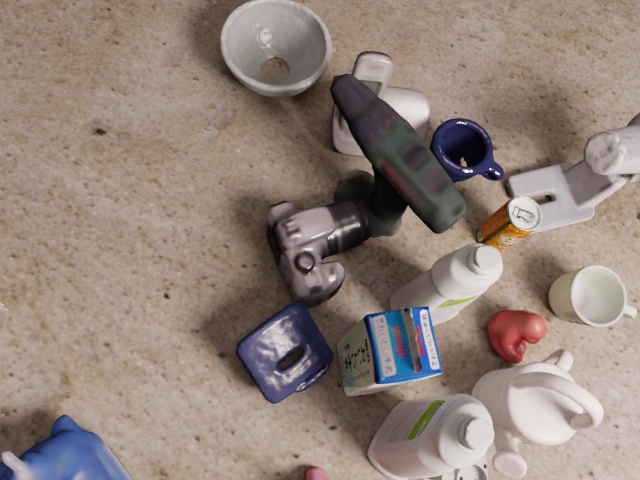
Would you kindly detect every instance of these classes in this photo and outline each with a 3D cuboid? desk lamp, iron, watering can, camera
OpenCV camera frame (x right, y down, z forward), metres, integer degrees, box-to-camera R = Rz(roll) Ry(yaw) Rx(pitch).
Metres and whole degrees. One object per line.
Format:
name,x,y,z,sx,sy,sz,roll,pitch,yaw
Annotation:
desk lamp,0.413,-0.101,0.819,0.203,0.213,0.118,-15,74,-13
iron,-0.249,0.317,0.614,0.119,0.141,0.258,-40,82,-18
watering can,0.267,0.208,0.704,0.101,0.194,0.173,17,70,-3
camera,0.007,0.003,0.781,0.137,0.100,0.143,-19,76,-14

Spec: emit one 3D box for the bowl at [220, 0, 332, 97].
bowl,-0.068,-0.281,0.877,0.167,0.074,0.167,3,71,-8

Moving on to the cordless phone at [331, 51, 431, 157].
cordless phone,0.096,-0.194,0.815,0.147,0.185,0.094,0,72,-9

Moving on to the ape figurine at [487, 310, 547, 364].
ape figurine,0.277,0.126,0.787,0.078,0.092,0.076,-35,80,-18

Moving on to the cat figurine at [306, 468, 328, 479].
cat figurine,0.029,0.327,0.667,0.128,0.117,0.067,35,70,4

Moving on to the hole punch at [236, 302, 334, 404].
hole punch,-0.042,0.145,0.731,0.109,0.091,0.101,-35,80,-18

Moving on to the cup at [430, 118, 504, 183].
cup,0.210,-0.114,0.854,0.117,0.095,0.092,34,70,3

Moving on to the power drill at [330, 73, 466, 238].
power drill,0.083,-0.089,0.766,0.229,0.208,0.076,45,71,7
